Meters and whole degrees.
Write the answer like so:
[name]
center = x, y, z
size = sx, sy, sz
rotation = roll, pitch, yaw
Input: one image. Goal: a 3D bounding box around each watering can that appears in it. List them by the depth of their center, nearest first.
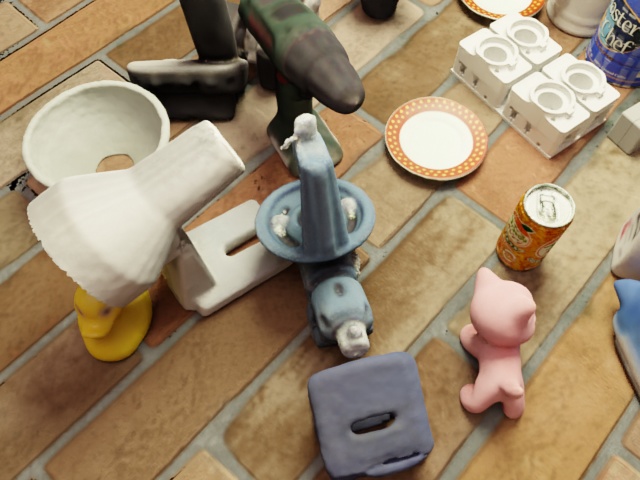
[watering can]
center = 0.377, -0.375, 0.759
size = 0.173, 0.194, 0.100
rotation = -35, 67, -17

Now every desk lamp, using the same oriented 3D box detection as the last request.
[desk lamp]
center = -0.139, -0.012, 0.556
size = 0.203, 0.213, 0.117
rotation = -31, 66, -15

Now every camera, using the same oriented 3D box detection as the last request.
[camera]
center = -0.082, -0.293, 0.770
size = 0.136, 0.101, 0.143
rotation = 18, 63, 10

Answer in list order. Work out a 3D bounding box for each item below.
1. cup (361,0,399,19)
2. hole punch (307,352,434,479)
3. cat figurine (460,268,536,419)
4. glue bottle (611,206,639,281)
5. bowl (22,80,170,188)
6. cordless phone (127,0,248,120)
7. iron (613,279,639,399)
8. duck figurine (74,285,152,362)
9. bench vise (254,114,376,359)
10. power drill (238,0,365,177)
[cup]
center = 0.099, -0.360, 0.808
size = 0.117, 0.095, 0.092
rotation = 28, 65, 14
[hole punch]
center = 0.048, 0.165, 0.530
size = 0.109, 0.091, 0.101
rotation = -13, 63, -7
[cat figurine]
center = 0.176, 0.096, 0.551
size = 0.067, 0.118, 0.128
rotation = 2, 62, 2
[glue bottle]
center = 0.354, -0.025, 0.584
size = 0.037, 0.173, 0.078
rotation = 19, 64, 10
[bowl]
center = -0.255, -0.105, 0.684
size = 0.167, 0.075, 0.167
rotation = 0, 62, 0
[cordless phone]
center = -0.166, -0.237, 0.692
size = 0.147, 0.185, 0.094
rotation = -4, 62, -2
[iron]
center = 0.380, 0.129, 0.519
size = 0.118, 0.141, 0.258
rotation = -11, 62, -5
[duck figurine]
center = -0.219, 0.064, 0.588
size = 0.077, 0.086, 0.104
rotation = -1, 62, 0
[bench vise]
center = 0.015, -0.004, 0.547
size = 0.122, 0.220, 0.207
rotation = -31, 66, -15
[power drill]
center = -0.019, -0.169, 0.642
size = 0.076, 0.208, 0.229
rotation = -26, 65, -13
